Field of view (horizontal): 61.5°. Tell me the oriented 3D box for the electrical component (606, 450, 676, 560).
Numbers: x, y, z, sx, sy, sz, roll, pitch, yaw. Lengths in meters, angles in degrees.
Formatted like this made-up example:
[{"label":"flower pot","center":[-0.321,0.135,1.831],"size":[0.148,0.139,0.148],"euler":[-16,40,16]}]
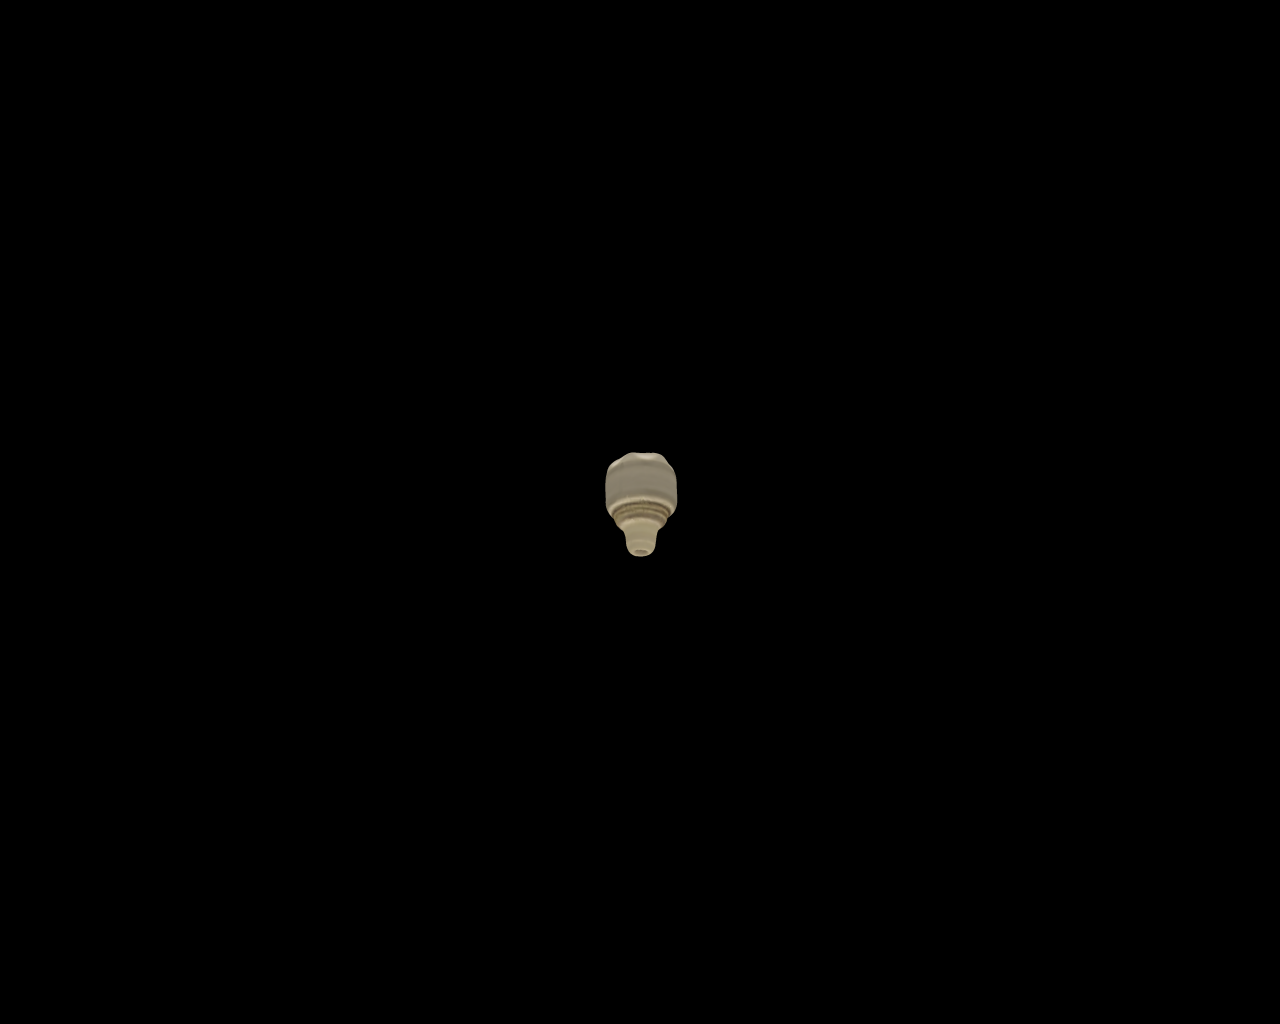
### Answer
[{"label":"electrical component","center":[0.001,-0.003,0.650],"size":[0.043,0.062,0.043],"euler":[0,-26,0]}]
